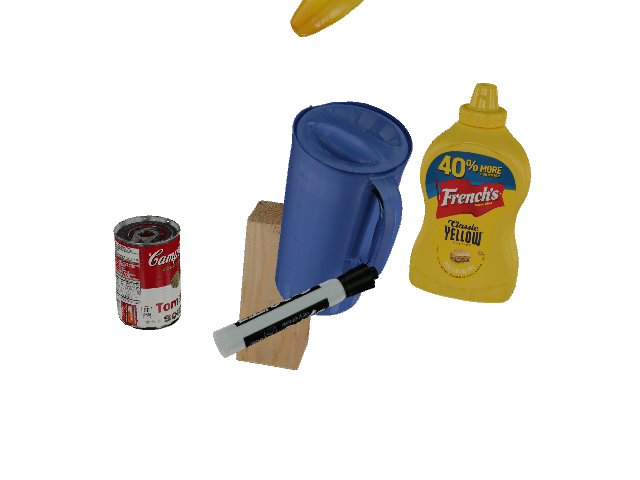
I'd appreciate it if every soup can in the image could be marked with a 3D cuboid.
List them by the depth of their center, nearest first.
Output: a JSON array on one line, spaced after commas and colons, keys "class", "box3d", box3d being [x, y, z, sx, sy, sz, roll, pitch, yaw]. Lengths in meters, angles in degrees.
[{"class": "soup can", "box3d": [-0.180, 0.034, 1.116, 0.068, 0.102, 0.068, 2, 25, -1]}]

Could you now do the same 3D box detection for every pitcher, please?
[{"class": "pitcher", "box3d": [0.021, -0.023, 1.224, 0.145, 0.243, 0.149, 18, 41, 6]}]

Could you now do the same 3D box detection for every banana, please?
[{"class": "banana", "box3d": [0.037, -0.226, 0.785, 0.070, 0.197, 0.037, -8, -41, 40]}]

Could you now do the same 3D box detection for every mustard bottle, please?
[{"class": "mustard bottle", "box3d": [0.136, -0.044, 0.946, 0.096, 0.192, 0.058, 11, 21, 18]}]

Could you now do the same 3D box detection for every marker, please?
[{"class": "marker", "box3d": [-0.015, 0.045, 0.720, 0.121, 0.020, 0.020, -24, 7, -16]}]

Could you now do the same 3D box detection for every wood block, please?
[{"class": "wood block", "box3d": [-0.058, 0.060, 1.466, 0.090, 0.206, 0.090, 9, 22, 6]}]
